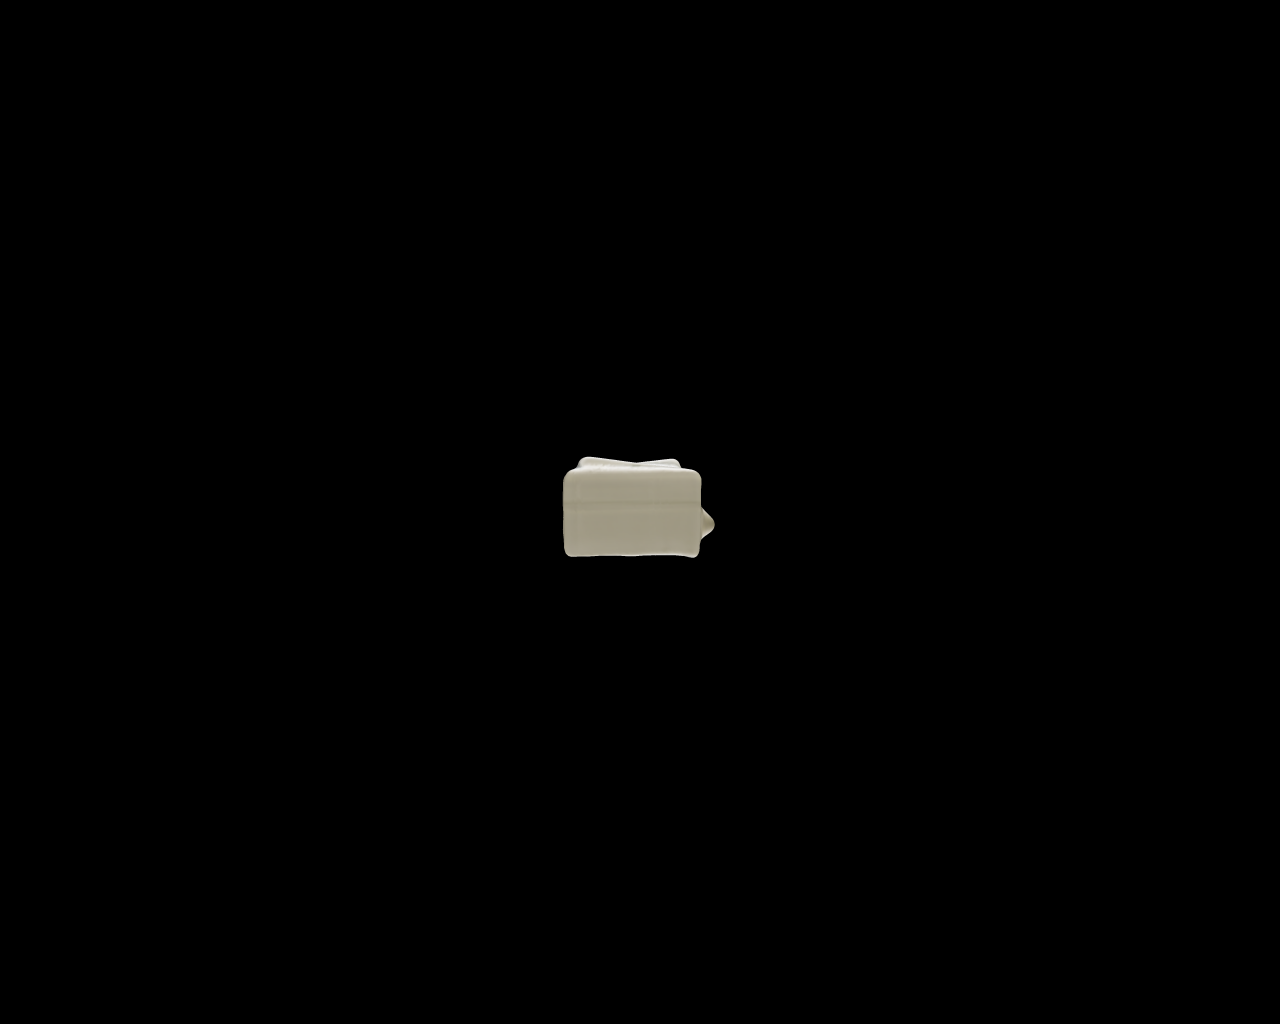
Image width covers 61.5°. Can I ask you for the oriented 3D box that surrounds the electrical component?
[{"bbox_3d":[0.001,-0.003,0.650,0.096,0.061,0.061,0,0,-4],"label":"electrical component"}]
